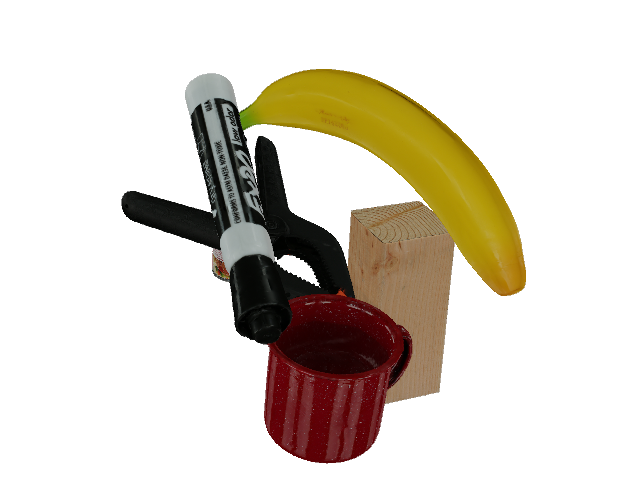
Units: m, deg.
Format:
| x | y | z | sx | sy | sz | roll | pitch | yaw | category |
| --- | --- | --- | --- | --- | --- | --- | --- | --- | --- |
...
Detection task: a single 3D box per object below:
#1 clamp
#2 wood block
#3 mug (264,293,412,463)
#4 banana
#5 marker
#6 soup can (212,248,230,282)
| x | y | z | sx | sy | sz | roll | pitch | yaw | category |
| --- | --- | --- | --- | --- | --- | --- | --- | --- | --- |
| -0.056 | 0.000 | 0.898 | 0.164 | 0.036 | 0.210 | -21 | 56 | -32 | clamp |
| 0.085 | 0.071 | 1.207 | 0.090 | 0.206 | 0.090 | -9 | 27 | -21 | wood block |
| 0.014 | 0.092 | 0.730 | 0.117 | 0.081 | 0.093 | -17 | 39 | -34 | mug |
| 0.039 | -0.045 | 0.590 | 0.198 | 0.070 | 0.037 | 31 | 18 | 21 | banana |
| -0.030 | -0.014 | 0.374 | 0.020 | 0.121 | 0.020 | -10 | -41 | -9 | marker |
| -0.099 | -0.009 | 1.289 | 0.068 | 0.102 | 0.068 | 0 | 25 | 0 | soup can |
